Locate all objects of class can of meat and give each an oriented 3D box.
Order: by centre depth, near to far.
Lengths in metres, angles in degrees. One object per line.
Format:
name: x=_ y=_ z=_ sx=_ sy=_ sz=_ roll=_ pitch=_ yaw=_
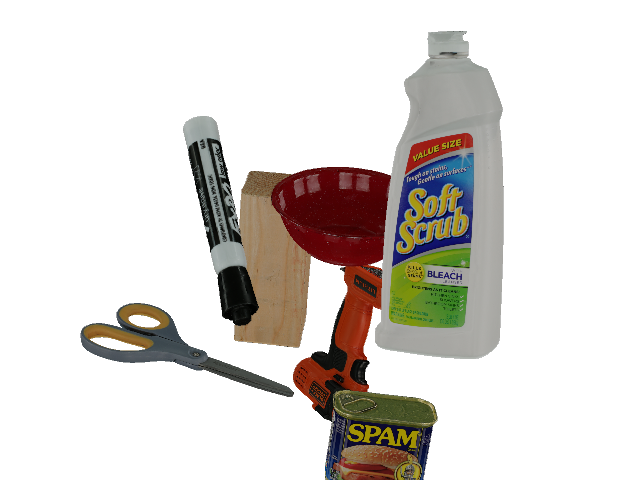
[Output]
can of meat: x=0.057 y=0.200 z=1.048 sx=0.102 sy=0.084 sz=0.057 roll=7 pitch=16 yaw=-4

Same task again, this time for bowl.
bowl: x=0.028 y=-0.019 z=1.099 sx=0.162 sy=0.055 sz=0.162 roll=4 pitch=28 yaw=-2

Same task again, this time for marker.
marker: x=-0.052 y=-0.011 z=0.559 sx=0.020 sy=0.121 sz=0.020 roll=-12 pitch=-27 yaw=-6

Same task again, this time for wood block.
wood block: x=-0.059 y=0.023 z=1.387 sx=0.090 sy=0.206 sz=0.090 roll=6 pitch=24 yaw=2

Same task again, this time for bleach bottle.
bleach bottle: x=0.093 y=-0.037 z=0.841 sx=0.103 sy=0.251 sz=0.068 roll=5 pitch=14 yaw=27

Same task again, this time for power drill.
power drill: x=0.052 y=0.133 z=1.249 sx=0.057 sy=0.188 sz=0.185 roll=13 pitch=13 yaw=-41

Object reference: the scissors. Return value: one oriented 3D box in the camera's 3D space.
scissors: x=-0.116 y=0.096 z=0.972 sx=0.202 sy=0.016 sz=0.096 roll=10 pitch=28 yaw=4
